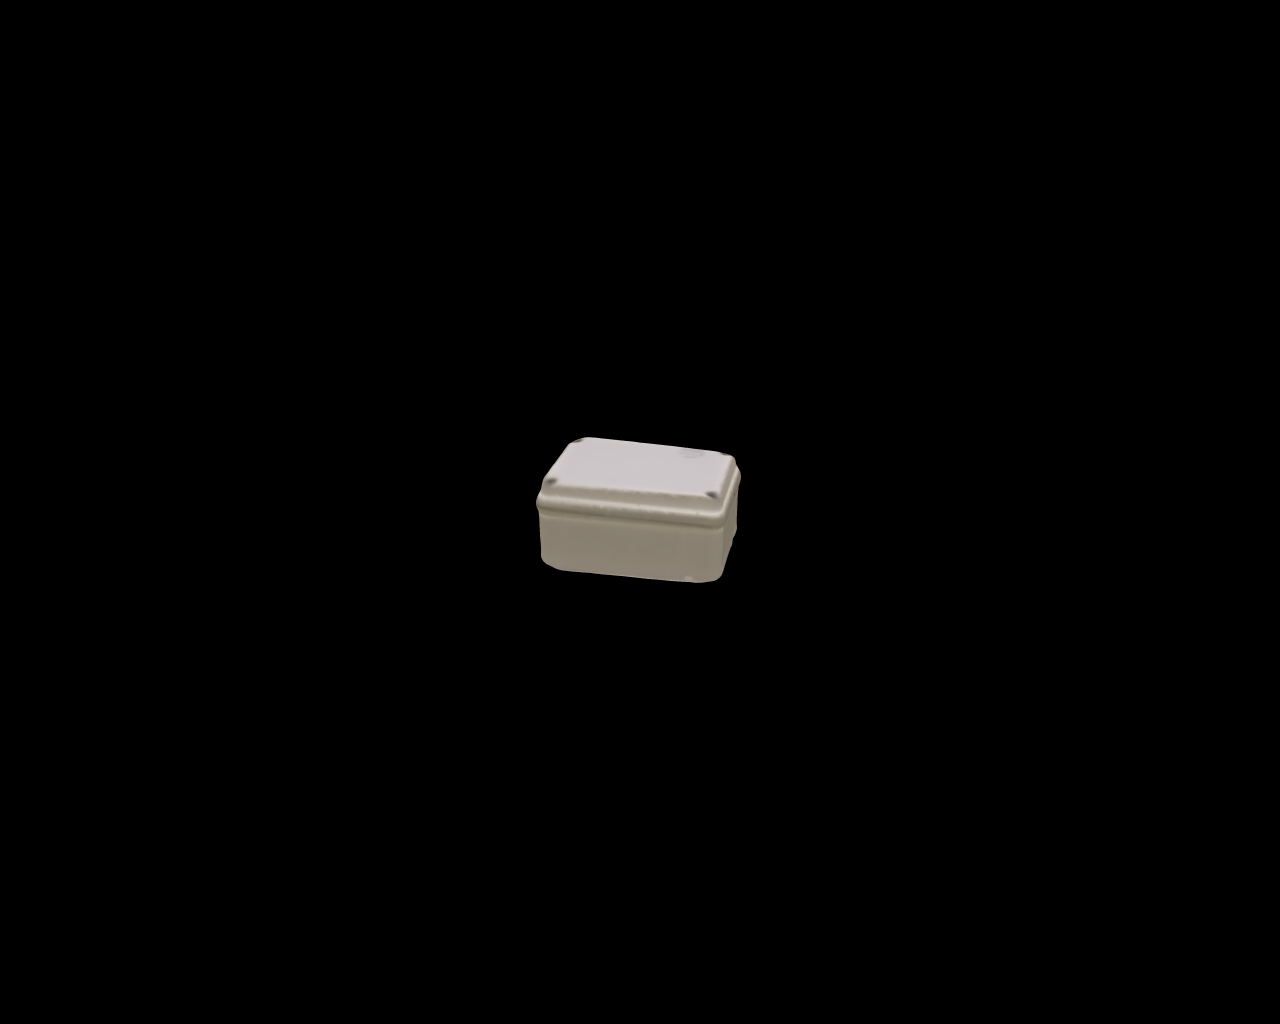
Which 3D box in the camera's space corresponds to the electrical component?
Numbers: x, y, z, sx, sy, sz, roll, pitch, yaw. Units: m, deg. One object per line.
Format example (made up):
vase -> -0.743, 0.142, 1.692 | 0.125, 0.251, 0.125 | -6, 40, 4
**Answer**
electrical component -> 0.001, -0.003, 0.650 | 0.113, 0.057, 0.078 | 6, 28, 12
